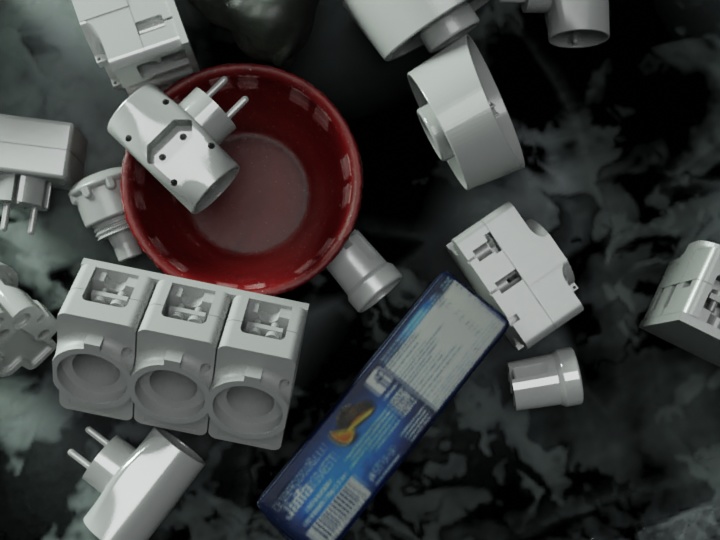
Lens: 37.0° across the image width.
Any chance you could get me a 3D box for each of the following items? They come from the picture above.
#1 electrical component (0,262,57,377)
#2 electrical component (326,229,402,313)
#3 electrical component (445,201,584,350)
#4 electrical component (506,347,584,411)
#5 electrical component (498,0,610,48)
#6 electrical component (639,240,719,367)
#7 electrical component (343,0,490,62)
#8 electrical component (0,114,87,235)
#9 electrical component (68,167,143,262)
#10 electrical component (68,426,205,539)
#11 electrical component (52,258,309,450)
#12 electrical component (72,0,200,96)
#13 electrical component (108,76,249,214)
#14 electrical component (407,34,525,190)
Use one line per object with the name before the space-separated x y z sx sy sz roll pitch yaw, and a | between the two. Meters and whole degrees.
electrical component | -0.245 0.030 0.719 0.058 0.078 0.057 -45 66 -5
electrical component | 0.000 0.000 0.747 0.040 0.040 0.046 -39 81 -6
electrical component | 0.110 0.002 0.744 0.056 0.050 0.089 -34 87 -5
electrical component | 0.127 0.077 0.744 0.046 0.040 0.040 -10 84 3
electrical component | 0.138 -0.203 0.771 0.079 0.043 0.077 0 84 -2
electrical component | 0.281 0.042 0.727 0.150 0.089 0.061 26 83 1
electrical component | 0.049 -0.184 0.736 0.108 0.108 0.060 -32 92 -5
electrical component | -0.230 -0.063 0.740 0.066 0.047 0.076 7 83 -2
electrical component | -0.169 -0.037 0.742 0.048 0.048 0.062 -21 93 -4
electrical component | -0.159 0.137 0.723 0.079 0.044 0.077 37 84 2
electrical component | -0.116 0.059 0.702 0.150 0.089 0.061 12 41 -1
electrical component | -0.169 -0.214 0.729 0.060 0.105 0.186 -20 85 -4
electrical component | -0.107 -0.090 0.693 0.077 0.043 0.079 44 84 3
electrical component | 0.075 -0.106 0.734 0.064 0.099 0.099 -27 86 2
